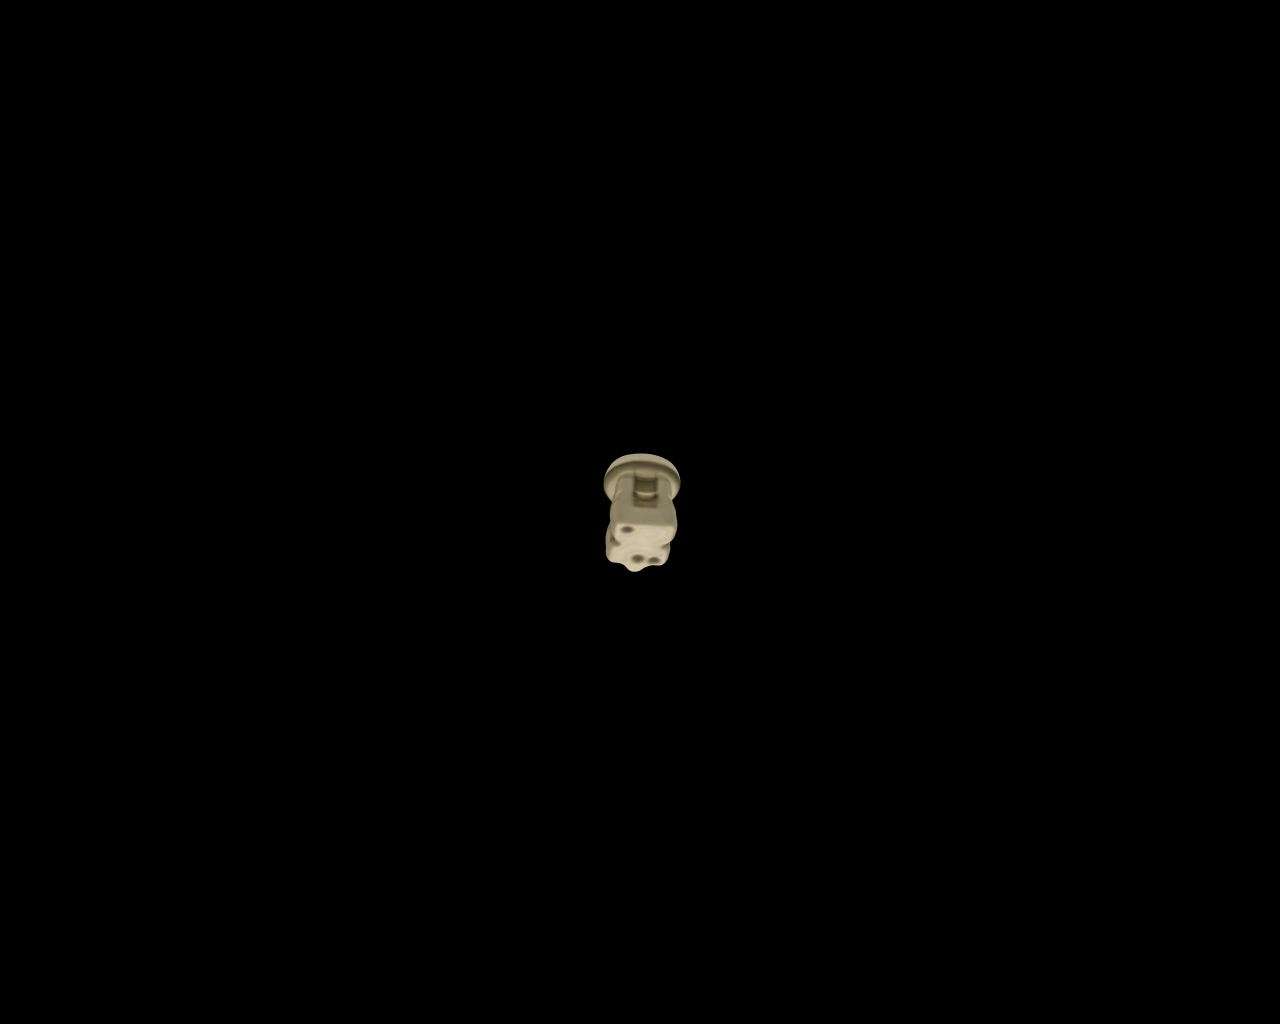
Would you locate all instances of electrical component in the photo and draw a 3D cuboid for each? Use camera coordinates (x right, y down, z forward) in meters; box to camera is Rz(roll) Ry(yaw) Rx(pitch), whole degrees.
[{"bbox_3d":[0.001,-0.003,0.650,0.048,0.055,0.066,6,-36,-8],"label":"electrical component"}]
